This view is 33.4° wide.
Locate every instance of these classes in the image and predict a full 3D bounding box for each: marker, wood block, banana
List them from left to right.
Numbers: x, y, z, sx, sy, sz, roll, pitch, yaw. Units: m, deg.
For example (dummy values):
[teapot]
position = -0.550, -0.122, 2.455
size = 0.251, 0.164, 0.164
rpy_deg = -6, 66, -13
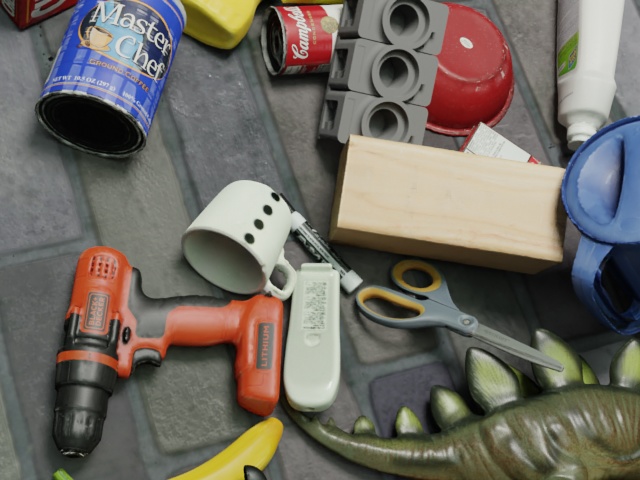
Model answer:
[banana]
position = -0.116, 0.200, 0.884
size = 0.197, 0.037, 0.069
rpy_deg = -10, 73, -21
[marker]
position = -0.007, 0.001, 1.014
size = 0.020, 0.020, 0.121
rpy_deg = -40, 83, -27
[wood block]
position = 0.118, -0.031, 1.000
size = 0.206, 0.091, 0.090
rpy_deg = 9, 81, -3

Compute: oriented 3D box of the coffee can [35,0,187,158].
[coffee can]
position = -0.190, -0.161, 0.981
size = 0.102, 0.103, 0.140
rpy_deg = 18, 64, -9

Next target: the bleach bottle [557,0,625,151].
[bleach bottle]
position = 0.291, -0.212, 1.164
size = 0.068, 0.103, 0.251
rpy_deg = 11, 71, -3

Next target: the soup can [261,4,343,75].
[soup can]
position = -0.001, -0.203, 1.077
size = 0.102, 0.069, 0.068
rpy_deg = -7, 70, -21

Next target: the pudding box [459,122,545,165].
[pudding box]
position = 0.183, -0.053, 1.085
size = 0.113, 0.039, 0.090
rpy_deg = 33, 65, 2

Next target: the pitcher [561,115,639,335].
[pitcher]
position = 0.318, 0.011, 0.991
size = 0.149, 0.242, 0.145
rpy_deg = -21, 50, 20

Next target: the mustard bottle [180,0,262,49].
[mustard bottle]
position = -0.081, -0.286, 1.093
size = 0.096, 0.058, 0.191
rpy_deg = 29, 61, 6

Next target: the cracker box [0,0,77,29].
[cracker box]
position = -0.206, -0.307, 1.005
size = 0.213, 0.164, 0.072
rpy_deg = -34, 79, -27

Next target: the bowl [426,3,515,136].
[bowl]
position = 0.142, -0.193, 1.124
size = 0.162, 0.055, 0.162
rpy_deg = 7, 66, -15

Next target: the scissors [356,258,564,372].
[scissors]
position = 0.133, 0.064, 0.983
size = 0.202, 0.016, 0.096
rpy_deg = 11, 45, 19

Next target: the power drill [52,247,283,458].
[power drill]
position = -0.128, 0.102, 0.911
size = 0.187, 0.057, 0.184
rpy_deg = 10, 65, -13

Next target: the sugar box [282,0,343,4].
[sugar box]
position = 0.044, -0.282, 1.083
size = 0.175, 0.093, 0.048
rpy_deg = -8, 67, -39

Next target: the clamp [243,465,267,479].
[clamp]
position = -0.041, 0.296, 0.851
size = 0.210, 0.036, 0.164
rpy_deg = 39, 81, -1
